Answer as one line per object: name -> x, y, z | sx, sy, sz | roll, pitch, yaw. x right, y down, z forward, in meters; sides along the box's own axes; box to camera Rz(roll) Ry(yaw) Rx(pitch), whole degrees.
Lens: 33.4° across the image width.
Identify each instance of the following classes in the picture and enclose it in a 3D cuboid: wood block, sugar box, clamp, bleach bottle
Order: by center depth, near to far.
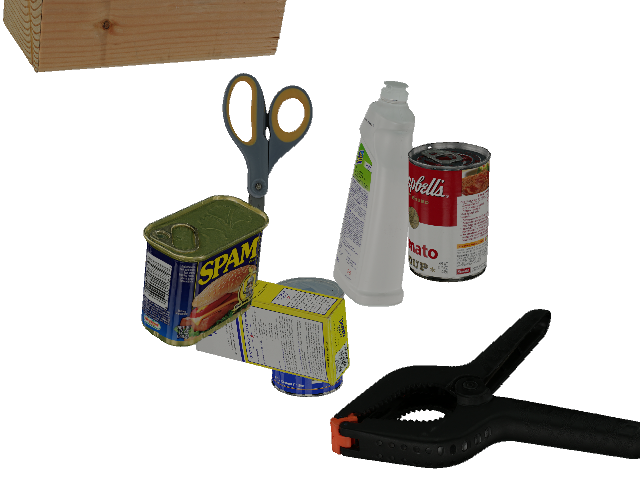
clamp -> 0.107, 0.109, 0.755 | 0.210, 0.036, 0.164 | -8, 29, -7
wood block -> -0.137, -0.200, 0.855 | 0.205, 0.091, 0.090 | -10, 42, -30
sugar box -> -0.057, 0.092, 1.160 | 0.176, 0.093, 0.048 | 13, 35, 27
bleach bottle -> 0.071, -0.057, 1.235 | 0.068, 0.251, 0.103 | 0, 22, -23

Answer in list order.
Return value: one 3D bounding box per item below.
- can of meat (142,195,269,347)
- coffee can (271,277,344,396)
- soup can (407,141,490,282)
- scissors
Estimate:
can of meat -> -0.091, 0.023, 0.825 | 0.057, 0.084, 0.101 | 27, 34, 27
coffee can -> -0.018, 0.134, 1.498 | 0.103, 0.140, 0.103 | 0, 18, 0
soup can -> 0.107, -0.024, 0.893 | 0.068, 0.102, 0.068 | -2, 22, 1
scissors -> -0.043, -0.063, 1.024 | 0.096, 0.202, 0.016 | -12, 5, -14
